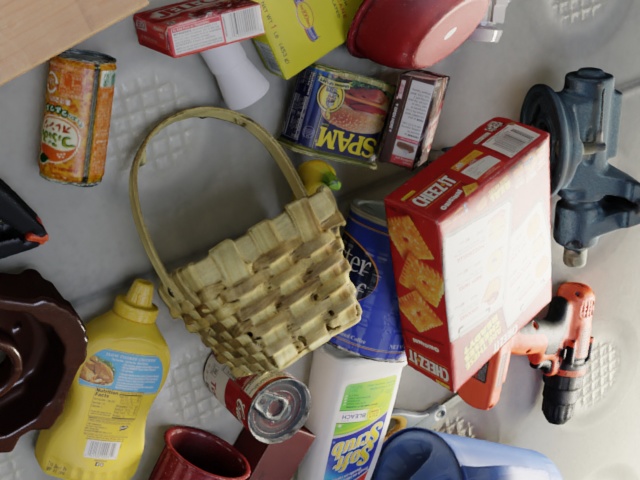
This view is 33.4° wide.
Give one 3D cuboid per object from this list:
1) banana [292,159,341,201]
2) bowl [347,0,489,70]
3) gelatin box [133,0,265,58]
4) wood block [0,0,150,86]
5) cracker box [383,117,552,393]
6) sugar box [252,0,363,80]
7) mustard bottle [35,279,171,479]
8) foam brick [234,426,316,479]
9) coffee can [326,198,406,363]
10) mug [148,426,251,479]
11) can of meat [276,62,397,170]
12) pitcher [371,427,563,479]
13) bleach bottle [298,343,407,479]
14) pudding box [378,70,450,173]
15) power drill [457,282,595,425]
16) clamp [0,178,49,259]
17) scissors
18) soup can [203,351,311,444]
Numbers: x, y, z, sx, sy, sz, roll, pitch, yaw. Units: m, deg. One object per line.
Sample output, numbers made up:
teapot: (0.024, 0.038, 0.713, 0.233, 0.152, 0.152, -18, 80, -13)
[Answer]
banana: (-0.008, -0.016, 1.025, 0.037, 0.069, 0.198, -2, 143, -6)
bowl: (0.103, -0.209, 0.978, 0.162, 0.055, 0.162, -37, 165, -12)
gelatin box: (-0.103, -0.183, 0.899, 0.089, 0.073, 0.030, -20, 118, -24)
wood block: (-0.247, -0.174, 0.800, 0.206, 0.090, 0.091, -33, 123, -17)
cracker box: (0.146, 0.013, 1.019, 0.164, 0.072, 0.214, -37, 136, -29)
sugar box: (0.012, -0.232, 0.971, 0.176, 0.048, 0.093, -35, 124, -15)
mustard bottle: (-0.190, 0.127, 0.981, 0.096, 0.058, 0.192, 13, 102, -32)
foam brick: (-0.053, 0.219, 1.113, 0.052, 0.051, 0.078, 30, 92, -37)
coffee can: (0.062, 0.040, 1.080, 0.102, 0.103, 0.140, 6, 106, -35)
mug: (-0.120, 0.248, 1.045, 0.093, 0.117, 0.081, 14, 106, -48)
can of meat: (0.017, -0.120, 1.015, 0.101, 0.058, 0.084, 9, 102, -35)
pitcher: (0.187, 0.289, 1.232, 0.242, 0.149, 0.145, 15, 106, -45)
bleach bottle: (0.027, 0.225, 1.162, 0.102, 0.068, 0.251, -5, 114, -30)
pudding box: (0.093, -0.118, 1.037, 0.113, 0.039, 0.090, -33, 138, -72)
power drill: (0.248, 0.147, 1.269, 0.187, 0.057, 0.184, -7, 108, -38)
clamp: (-0.311, -0.028, 0.836, 0.209, 0.036, 0.165, 2, 127, -36)
scissors: (0.123, 0.194, 1.237, 0.201, 0.016, 0.096, -43, 131, -11)
soup can: (-0.063, 0.145, 1.043, 0.068, 0.102, 0.068, -13, 116, -29)
